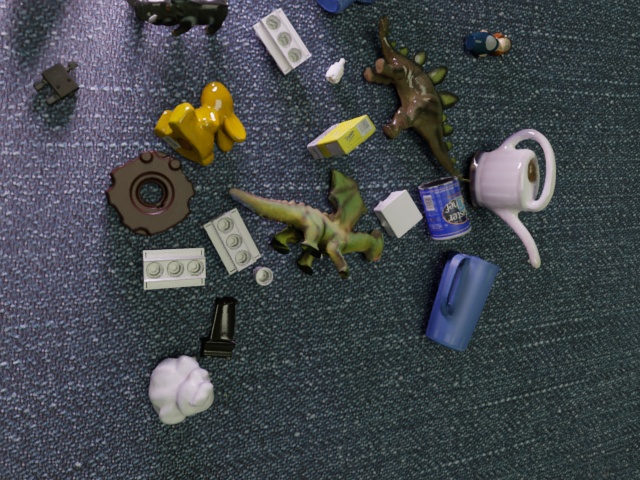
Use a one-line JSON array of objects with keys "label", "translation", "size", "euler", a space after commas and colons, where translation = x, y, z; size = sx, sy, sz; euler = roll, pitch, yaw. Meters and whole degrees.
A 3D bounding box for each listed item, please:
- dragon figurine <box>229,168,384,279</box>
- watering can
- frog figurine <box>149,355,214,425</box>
[{"label": "dragon figurine", "translation": [0.004, -0.061, 1.205], "size": [0.406, 0.121, 0.247], "euler": [43, 59, -21]}, {"label": "watering can", "translation": [0.488, -0.111, 1.328], "size": [0.104, 0.224, 0.348], "euler": [6, 91, -41]}, {"label": "frog figurine", "translation": [-0.283, 0.309, 1.045], "size": [0.122, 0.159, 0.138], "euler": [27, 83, -21]}]
